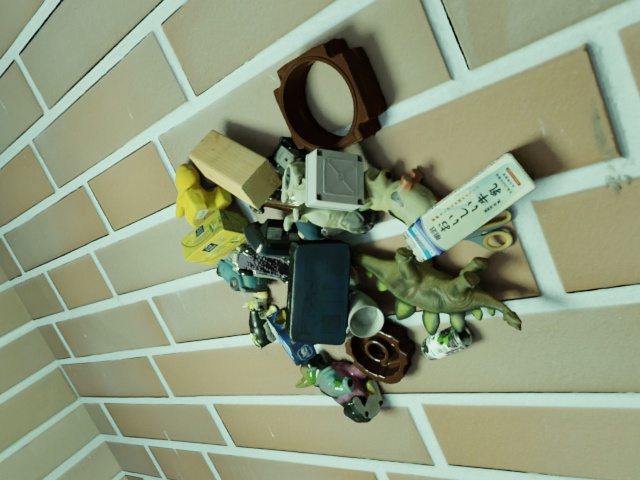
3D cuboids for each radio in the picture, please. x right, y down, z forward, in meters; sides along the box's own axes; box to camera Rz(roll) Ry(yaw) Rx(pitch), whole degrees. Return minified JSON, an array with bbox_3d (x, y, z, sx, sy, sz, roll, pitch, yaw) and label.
[{"bbox_3d":[-0.006,0.114,1.194,0.073,0.131,0.229,-164,77,-76],"label":"radio"}]

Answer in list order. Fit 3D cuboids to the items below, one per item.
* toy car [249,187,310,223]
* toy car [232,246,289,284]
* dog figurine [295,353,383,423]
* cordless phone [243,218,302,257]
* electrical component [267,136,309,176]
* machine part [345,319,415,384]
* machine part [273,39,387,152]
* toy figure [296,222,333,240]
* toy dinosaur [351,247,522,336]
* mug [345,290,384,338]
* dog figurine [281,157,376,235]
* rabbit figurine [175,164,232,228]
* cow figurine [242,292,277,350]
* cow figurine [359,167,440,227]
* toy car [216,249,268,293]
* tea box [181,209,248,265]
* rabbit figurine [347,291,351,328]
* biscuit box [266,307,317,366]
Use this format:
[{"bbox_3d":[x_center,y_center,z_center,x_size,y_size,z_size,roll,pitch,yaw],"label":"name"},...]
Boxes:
[{"bbox_3d":[-0.080,-0.096,1.247,0.202,0.089,0.053,13,156,34],"label":"toy car"},{"bbox_3d":[-0.123,0.063,1.350,0.202,0.056,0.073,11,96,6],"label":"toy car"},{"bbox_3d":[0.039,0.387,1.425,0.219,0.108,0.191,-10,111,46],"label":"dog figurine"},{"bbox_3d":[-0.141,-0.004,1.319,0.184,0.146,0.088,0,89,48],"label":"cordless phone"},{"bbox_3d":[-0.054,-0.168,1.202,0.119,0.048,0.075,46,114,15],"label":"electrical component"},{"bbox_3d":[0.145,0.262,1.302,0.180,0.056,0.179,19,126,28],"label":"machine part"},{"bbox_3d":[0.016,-0.279,1.075,0.202,0.087,0.200,-13,106,43],"label":"machine part"},{"bbox_3d":[-0.002,-0.005,1.260,0.064,0.058,0.154,-34,88,32],"label":"toy figure"},{"bbox_3d":[0.202,0.088,1.128,0.472,0.105,0.198,27,133,37],"label":"toy dinosaur"},{"bbox_3d":[0.090,0.171,1.237,0.081,0.107,0.109,30,106,-18],"label":"mug"},{"bbox_3d":[0.022,-0.096,1.158,0.121,0.190,0.172,170,98,-70],"label":"dog figurine"},{"bbox_3d":[-0.330,-0.121,1.436,0.173,0.122,0.162,57,145,17],"label":"rabbit figurine"},{"bbox_3d":[-0.169,0.215,1.491,0.068,0.098,0.167,0,114,45],"label":"cow figurine"},{"bbox_3d":[0.164,-0.076,1.080,0.195,0.085,0.127,41,127,10],"label":"cow figurine"},{"bbox_3d":[-0.203,0.074,1.445,0.162,0.109,0.102,32,107,42],"label":"toy car"},{"bbox_3d":[-0.275,-0.005,1.414,0.169,0.098,0.068,-35,61,32],"label":"tea box"},{"bbox_3d":[-0.001,0.176,1.351,0.170,0.121,0.158,20,135,50],"label":"rabbit figurine"},{"bbox_3d":[-0.076,0.245,1.391,0.203,0.063,0.059,34,147,62],"label":"biscuit box"}]
